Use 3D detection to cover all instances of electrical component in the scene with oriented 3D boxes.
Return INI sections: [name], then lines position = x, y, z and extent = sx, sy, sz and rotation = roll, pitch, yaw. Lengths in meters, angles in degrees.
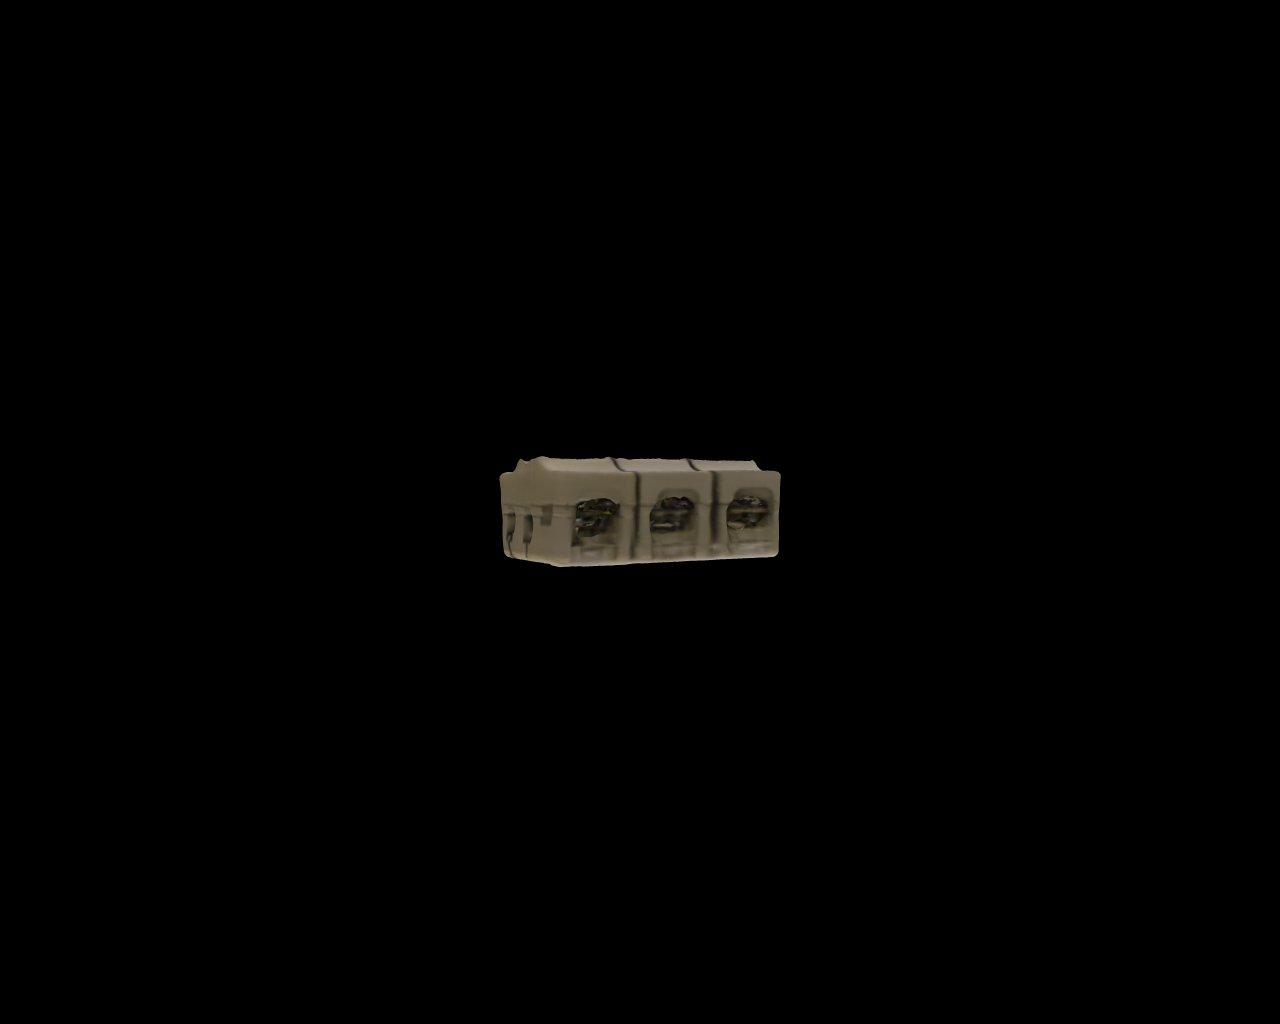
[electrical component]
position = 0.001, -0.003, 0.650
extent = 0.150, 0.061, 0.089
rotation = 0, 0, -28
